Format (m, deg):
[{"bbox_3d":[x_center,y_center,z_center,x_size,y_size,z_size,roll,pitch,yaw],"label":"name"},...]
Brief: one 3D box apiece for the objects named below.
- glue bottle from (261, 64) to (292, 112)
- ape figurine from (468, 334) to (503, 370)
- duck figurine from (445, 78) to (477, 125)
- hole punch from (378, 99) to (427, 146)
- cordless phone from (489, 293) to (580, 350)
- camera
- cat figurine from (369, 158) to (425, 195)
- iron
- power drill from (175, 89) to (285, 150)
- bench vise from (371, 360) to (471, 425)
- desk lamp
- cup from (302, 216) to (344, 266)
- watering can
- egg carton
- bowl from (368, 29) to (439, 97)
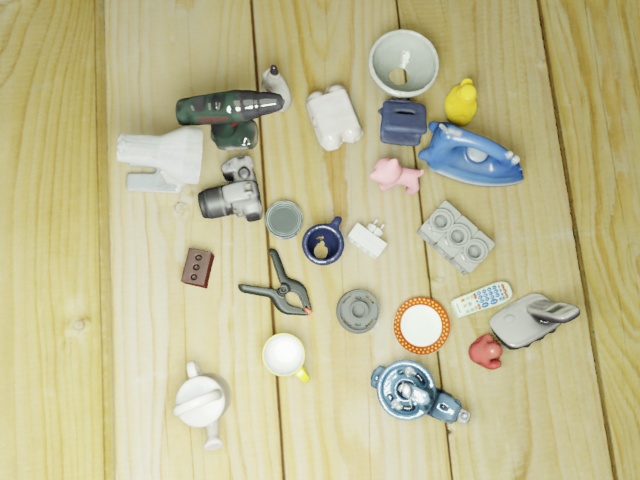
[{"bbox_3d":[-0.101,-0.351,1.287,0.078,0.173,0.037,43,81,5],"label":"glue bottle"},{"bbox_3d":[0.368,0.243,1.244,0.076,0.092,0.078,4,80,-1],"label":"ape figurine"},{"bbox_3d":[0.339,-0.328,1.346,0.077,0.086,0.104,8,80,-1],"label":"duck figurine"},{"bbox_3d":[0.191,-0.280,1.329,0.108,0.091,0.101,4,80,-1],"label":"hole punch"},{"bbox_3d":[0.455,0.172,1.213,0.147,0.185,0.094,-31,82,-7],"label":"cordless phone"},{"bbox_3d":[-0.204,-0.108,1.277,0.137,0.101,0.143,-12,81,-4],"label":"camera"},{"bbox_3d":[0.173,-0.151,1.292,0.128,0.117,0.067,4,80,-1],"label":"cat figurine"},{"bbox_3d":[0.362,-0.198,1.296,0.258,0.141,0.119,19,80,1],"label":"iron"},{"bbox_3d":[-0.189,-0.266,1.250,0.229,0.208,0.075,-3,80,-3],"label":"power drill"},{"bbox_3d":[0.214,0.310,1.161,0.207,0.219,0.121,7,80,-1],"label":"bench vise"},{"bbox_3d":[-0.336,-0.169,1.225,0.203,0.213,0.118,1,80,-2],"label":"desk lamp"},{"bbox_3d":[0.012,0.005,1.269,0.091,0.095,0.118,29,80,3],"label":"cup"},{"bbox_3d":[-0.234,0.331,1.152,0.101,0.194,0.173,-41,84,-8],"label":"watering can"},{"bbox_3d":[0.031,-0.285,1.334,0.107,0.069,0.150,-21,82,-6],"label":"egg carton"},{"bbox_3d":[0.193,-0.406,1.359,0.167,0.074,0.167,0,80,-2],"label":"bowl"}]
